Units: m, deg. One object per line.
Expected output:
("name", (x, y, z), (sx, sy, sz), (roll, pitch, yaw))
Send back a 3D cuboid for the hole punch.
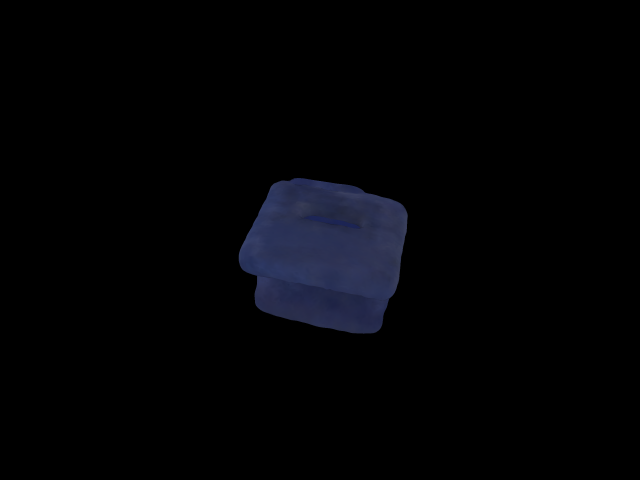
("hole punch", (0.004, 0.001, 0.400), (0.108, 0.091, 0.101), (11, 66, 5))
